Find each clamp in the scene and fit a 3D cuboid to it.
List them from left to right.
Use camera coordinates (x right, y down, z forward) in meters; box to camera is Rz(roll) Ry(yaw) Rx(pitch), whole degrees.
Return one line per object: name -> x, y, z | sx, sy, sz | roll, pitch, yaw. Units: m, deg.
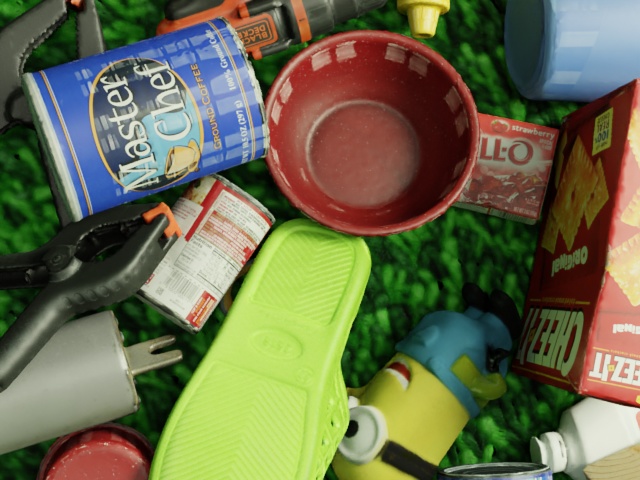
clamp -> -0.202, -0.083, 0.774 | 0.164, 0.036, 0.210 | 29, 85, -9
clamp -> -0.180, 0.021, 0.728 | 0.171, 0.039, 0.120 | -34, 56, -15

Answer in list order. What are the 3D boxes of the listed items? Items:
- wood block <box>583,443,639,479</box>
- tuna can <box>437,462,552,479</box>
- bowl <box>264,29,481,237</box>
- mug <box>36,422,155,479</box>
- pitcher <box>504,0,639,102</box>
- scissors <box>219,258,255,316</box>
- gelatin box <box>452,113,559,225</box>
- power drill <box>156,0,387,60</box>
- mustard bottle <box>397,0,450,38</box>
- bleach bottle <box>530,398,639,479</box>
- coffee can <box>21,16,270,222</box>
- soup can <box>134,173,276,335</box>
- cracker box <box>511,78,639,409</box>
wood block -> 0.280, 0.253, 0.779 | 0.090, 0.091, 0.206 | -24, 105, 0
tuna can -> 0.130, 0.186, 0.790 | 0.086, 0.086, 0.034 | -2, 84, -11
bowl -> 0.035, -0.073, 0.800 | 0.162, 0.055, 0.162 | 1, 75, -2
mug -> -0.140, 0.175, 0.741 | 0.117, 0.081, 0.093 | 0, 85, -11
pitcher -> 0.273, -0.175, 0.831 | 0.242, 0.149, 0.145 | -2, 127, -8
scissors -> -0.005, 0.001, 0.815 | 0.096, 0.016, 0.201 | 26, 81, -8
gelatin box -> 0.133, -0.058, 0.828 | 0.089, 0.030, 0.073 | 14, 84, 7
power drill -> -0.048, -0.221, 0.757 | 0.184, 0.057, 0.187 | -20, 123, -3
mustard bottle -> 0.082, -0.253, 0.831 | 0.096, 0.058, 0.191 | 3, 84, -16
bleach bottle -> 0.289, 0.160, 0.836 | 0.250, 0.068, 0.102 | -6, 90, -8
coffee can -> -0.118, -0.083, 0.722 | 0.140, 0.103, 0.103 | -20, 89, -14
soup can -> -0.088, 0.009, 0.772 | 0.068, 0.068, 0.102 | 35, 80, -6
cracker box -> 0.207, 0.005, 0.772 | 0.072, 0.164, 0.214 | 12, 87, -4
